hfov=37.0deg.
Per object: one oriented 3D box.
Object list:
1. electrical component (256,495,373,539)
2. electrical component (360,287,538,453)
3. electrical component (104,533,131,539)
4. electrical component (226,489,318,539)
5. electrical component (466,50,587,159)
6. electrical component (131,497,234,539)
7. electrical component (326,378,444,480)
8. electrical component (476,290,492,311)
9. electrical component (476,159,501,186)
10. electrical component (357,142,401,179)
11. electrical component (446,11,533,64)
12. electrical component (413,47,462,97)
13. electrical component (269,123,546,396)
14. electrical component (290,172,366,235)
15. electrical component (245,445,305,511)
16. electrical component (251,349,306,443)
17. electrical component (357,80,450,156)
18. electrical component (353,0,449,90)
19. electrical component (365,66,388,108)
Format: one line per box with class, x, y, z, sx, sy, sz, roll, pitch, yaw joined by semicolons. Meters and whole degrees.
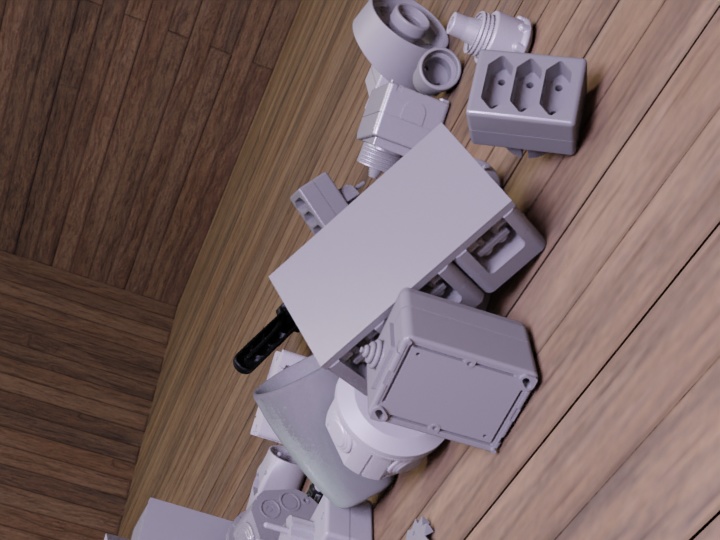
electrical component;-0.040;0.209;0.815;0.047;0.076;0.083;-91;23;-57
electrical component;0.045;0.054;0.622;0.061;0.096;0.061;-91;21;-57
electrical component;-0.086;0.236;0.714;0.105;0.186;0.060;158;129;-74
electrical component;-0.068;0.227;0.905;0.051;0.080;0.080;-55;19;36
electrical component;0.106;-0.095;0.675;0.076;0.066;0.047;64;-143;-65
electrical component;-0.127;0.269;0.928;0.089;0.150;0.061;-83;18;-44
electrical component;0.018;0.097;0.721;0.051;0.080;0.080;115;167;-51
electrical component;0.047;0.011;0.765;0.108;0.060;0.108;-161;90;-78
electrical component;0.074;-0.054;0.793;0.078;0.040;0.040;142;145;-69
electrical component;0.027;-0.133;1.105;0.043;0.043;0.081;-118;48;-73
electrical component;0.097;-0.177;0.821;0.048;0.062;0.048;-161;90;-78
electrical component;0.070;-0.183;1.006;0.046;0.040;0.040;160;128;-81
electrical component;0.030;-0.004;0.680;0.150;0.062;0.089;-41;47;8
electrical component;-0.019;-0.068;1.163;0.076;0.083;0.047;-35;2;-17
electrical component;-0.085;0.213;1.078;0.079;0.043;0.077;-123;53;-75
electrical component;-0.069;0.133;1.100;0.050;0.056;0.089;156;132;-73
electrical component;0.037;-0.138;1.028;0.096;0.062;0.061;-162;90;-78
electrical component;0.039;-0.231;1.086;0.064;0.099;0.099;-53;21;37
electrical component;0.029;-0.185;1.167;0.083;0.047;0.075;-98;30;-65
